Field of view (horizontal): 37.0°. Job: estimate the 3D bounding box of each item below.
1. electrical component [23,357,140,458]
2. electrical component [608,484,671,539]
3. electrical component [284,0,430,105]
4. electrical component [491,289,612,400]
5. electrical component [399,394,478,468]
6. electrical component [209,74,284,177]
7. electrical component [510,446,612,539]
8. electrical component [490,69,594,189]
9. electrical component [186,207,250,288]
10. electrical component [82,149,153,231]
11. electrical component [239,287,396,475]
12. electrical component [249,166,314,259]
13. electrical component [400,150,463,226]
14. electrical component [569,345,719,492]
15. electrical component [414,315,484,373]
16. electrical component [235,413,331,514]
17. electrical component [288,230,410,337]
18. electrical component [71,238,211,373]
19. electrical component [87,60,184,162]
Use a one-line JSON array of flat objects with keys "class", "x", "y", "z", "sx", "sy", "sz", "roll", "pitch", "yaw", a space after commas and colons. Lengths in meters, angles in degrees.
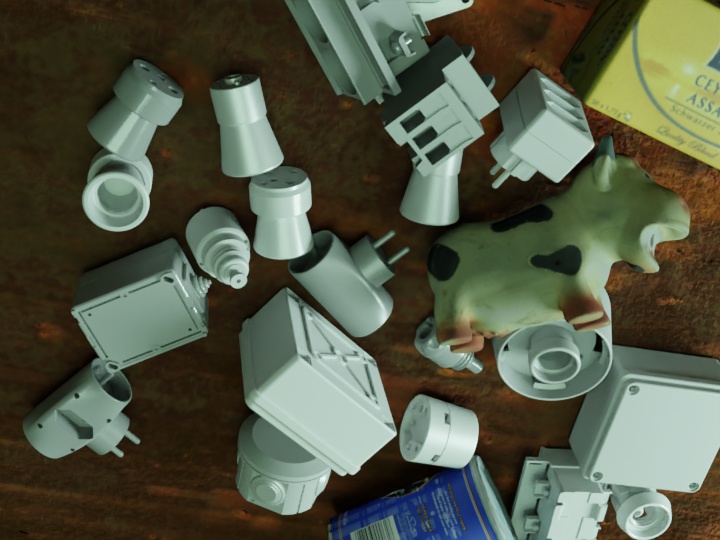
[{"class": "electrical component", "x": -0.210, "y": 0.119, "z": 0.850, "sx": 0.077, "sy": 0.043, "sz": 0.079, "roll": -38, "pitch": 117, "yaw": 14}, {"class": "electrical component", "x": 0.245, "y": 0.204, "z": 0.950, "sx": 0.048, "sy": 0.055, "sz": 0.066, "roll": -17, "pitch": 120, "yaw": 2}, {"class": "electrical component", "x": -0.009, "y": -0.178, "z": 0.696, "sx": 0.063, "sy": 0.079, "sz": 0.121, "roll": -37, "pitch": 120, "yaw": -11}, {"class": "electrical component", "x": 0.155, "y": 0.054, "z": 0.864, "sx": 0.099, "sy": 0.064, "sz": 0.099, "roll": 2, "pitch": 130, "yaw": 2}, {"class": "electrical component", "x": 0.066, "y": 0.135, "z": 0.890, "sx": 0.047, "sy": 0.055, "sz": 0.055, "roll": 16, "pitch": 116, "yaw": -20}, {"class": "electrical component", "x": -0.081, "y": -0.102, "z": 0.744, "sx": 0.044, "sy": 0.044, "sz": 0.065, "roll": -11, "pitch": 115, "yaw": -1}, {"class": "electrical component", "x": 0.175, "y": 0.224, "z": 0.948, "sx": 0.079, "sy": 0.063, "sz": 0.121, "roll": 4, "pitch": 119, "yaw": -9}, {"class": "electrical component", "x": 0.119, "y": -0.090, "z": 0.763, "sx": 0.047, "sy": 0.065, "sz": 0.076, "roll": 31, "pitch": 121, "yaw": -20}, {"class": "electrical component", "x": -0.098, "y": -0.013, "z": 0.774, "sx": 0.040, "sy": 0.078, "sz": 0.040, "roll": -13, "pitch": 128, "yaw": -18}, {"class": "electrical component", "x": -0.168, "y": -0.059, "z": 0.748, "sx": 0.045, "sy": 0.055, "sz": 0.045, "roll": -3, "pitch": 120, "yaw": -6}, {"class": "electrical component", "x": -0.034, "y": 0.083, "z": 0.816, "sx": 0.056, "sy": 0.108, "sz": 0.109, "roll": -43, "pitch": 116, "yaw": 13}, {"class": "electrical component", "x": -0.057, "y": -0.042, "z": 0.778, "sx": 0.045, "sy": 0.045, "sz": 0.055, "roll": -4, "pitch": 119, "yaw": -5}, {"class": "electrical component", "x": 0.055, "y": -0.070, "z": 0.780, "sx": 0.044, "sy": 0.044, "sz": 0.065, "roll": 3, "pitch": 114, "yaw": -9}, {"class": "electrical component", "x": 0.247, "y": 0.126, "z": 0.906, "sx": 0.109, "sy": 0.056, "sz": 0.108, "roll": 8, "pitch": 118, "yaw": -12}, {"class": "electrical component", "x": 0.074, "y": 0.064, "z": 0.861, "sx": 0.061, "sy": 0.035, "sz": 0.035, "roll": 35, "pitch": 109, "yaw": -26}, {"class": "electrical component", "x": -0.061, "y": 0.153, "z": 0.869, "sx": 0.080, "sy": 0.080, "sz": 0.051, "roll": 7, "pitch": 124, "yaw": -11}, {"class": "electrical component", "x": 0.000, "y": 0.000, "z": 0.809, "sx": 0.079, "sy": 0.044, "sz": 0.077, "roll": -37, "pitch": 121, "yaw": 11}, {"class": "electrical component", "x": -0.154, "y": 0.021, "z": 0.792, "sx": 0.096, "sy": 0.061, "sz": 0.061, "roll": -21, "pitch": 120, "yaw": 5}, {"class": "electrical component", "x": -0.152, "y": -0.108, "z": 0.729, "sx": 0.045, "sy": 0.045, "sz": 0.055, "roll": 33, "pitch": 110, "yaw": -23}]
